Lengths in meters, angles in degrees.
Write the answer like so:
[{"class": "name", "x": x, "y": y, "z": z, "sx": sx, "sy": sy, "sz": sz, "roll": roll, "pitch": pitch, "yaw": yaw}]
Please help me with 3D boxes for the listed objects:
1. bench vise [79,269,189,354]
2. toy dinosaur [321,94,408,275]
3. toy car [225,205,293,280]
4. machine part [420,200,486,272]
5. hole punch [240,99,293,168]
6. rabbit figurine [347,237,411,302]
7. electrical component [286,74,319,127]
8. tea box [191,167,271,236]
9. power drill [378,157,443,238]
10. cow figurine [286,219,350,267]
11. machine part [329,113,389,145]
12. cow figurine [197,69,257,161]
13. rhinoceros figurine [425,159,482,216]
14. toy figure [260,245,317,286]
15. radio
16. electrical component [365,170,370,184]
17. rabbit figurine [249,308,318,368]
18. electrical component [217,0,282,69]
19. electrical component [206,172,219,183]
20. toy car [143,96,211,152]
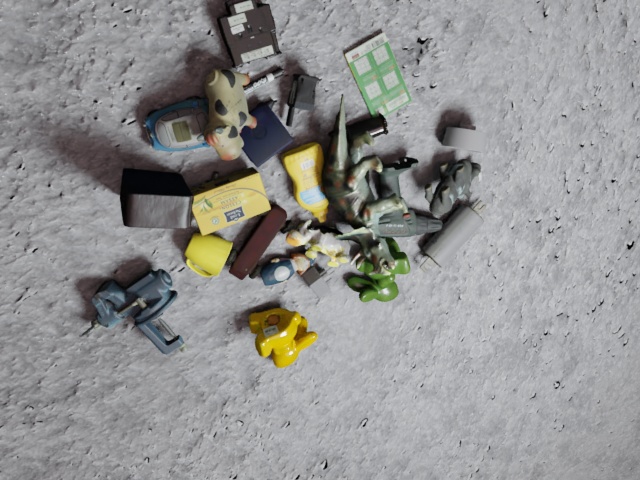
[{"class": "bench vise", "x": -0.408, "y": 0.185, "z": 1.254, "sx": 0.224, "sy": 0.129, "sz": 0.240, "roll": -37, "pitch": 108, "yaw": -3}, {"class": "toy dinosaur", "x": 0.076, "y": -0.115, "z": 1.251, "sx": 0.192, "sy": 0.131, "sz": 0.404, "roll": -27, "pitch": 100, "yaw": 14}, {"class": "toy car", "x": -0.151, "y": 0.003, "z": 1.305, "sx": 0.089, "sy": 0.053, "sz": 0.202, "roll": 33, "pitch": 92, "yaw": -20}, {"class": "machine part", "x": 0.355, "y": -0.011, "z": 1.442, "sx": 0.243, "sy": 0.079, "sz": 0.079, "roll": -47, "pitch": 115, "yaw": 4}, {"class": "hole punch", "x": -0.133, "y": -0.235, "z": 1.209, "sx": 0.142, "sy": 0.092, "sz": 0.115, "roll": -37, "pitch": 111, "yaw": 2}, {"class": "rabbit figurine", "x": 0.160, "y": 0.105, "z": 1.405, "sx": 0.159, "sy": 0.121, "sz": 0.170, "roll": -25, "pitch": 129, "yaw": -14}, {"class": "electrical component", "x": -0.043, "y": -0.312, "z": 1.214, "sx": 0.048, "sy": 0.075, "sz": 0.119, "roll": 6, "pitch": 103, "yaw": -18}, {"class": "tea box", "x": -0.209, "y": -0.090, "z": 1.221, "sx": 0.170, "sy": 0.068, "sz": 0.098, "roll": -24, "pitch": 117, "yaw": -12}, {"class": "power drill", "x": 0.210, "y": -0.104, "z": 1.371, "sx": 0.232, "sy": 0.086, "sz": 0.207, "roll": -9, "pitch": 118, "yaw": -14}, {"class": "cow figurine", "x": -0.003, "y": -0.005, "z": 1.334, "sx": 0.167, "sy": 0.068, "sz": 0.098, "roll": 25, "pitch": 57, "yaw": -23}, {"class": "machine part", "x": 0.098, "y": -0.254, "z": 1.295, "sx": 0.139, "sy": 0.039, "sz": 0.084, "roll": -24, "pitch": 106, "yaw": 7}, {"class": "cow figurine", "x": -0.198, "y": -0.261, "z": 1.119, "sx": 0.127, "sy": 0.086, "sz": 0.195, "roll": 1, "pitch": 79, "yaw": -55}, {"class": "rhinoceros figurine", "x": 0.345, "y": -0.140, "z": 1.363, "sx": 0.190, "sy": 0.073, "sz": 0.112, "roll": -46, "pitch": 124, "yaw": -26}, {"class": "toy figure", "x": -0.075, "y": 0.067, "z": 1.350, "sx": 0.154, "sy": 0.058, "sz": 0.064, "roll": -23, "pitch": 139, "yaw": -10}, {"class": "radio", "x": -0.343, "y": -0.089, "z": 1.119, "sx": 0.131, "sy": 0.230, "sz": 0.073, "roll": 3, "pitch": 109, "yaw": -23}, {"class": "electrical component", "x": 0.079, "y": -0.142, "z": 1.318, "sx": 0.045, "sy": 0.078, "sz": 0.102, "roll": -29, "pitch": 129, "yaw": -51}, {"class": "rabbit figurine", "x": -0.095, "y": 0.256, "z": 1.396, "sx": 0.162, "sy": 0.122, "sz": 0.173, "roll": -23, "pitch": 128, "yaw": -18}, {"class": "electrical component", "x": -0.153, "y": -0.445, "z": 1.143, "sx": 0.115, "sy": 0.058, "sz": 0.134, "roll": -20, "pitch": 113, "yaw": -12}, {"class": "electrical component", "x": -0.241, "y": -0.110, "z": 1.254, "sx": 0.063, "sy": 0.021, "sz": 0.094, "roll": 18, "pitch": 102, "yaw": -22}, {"class": "toy car", "x": -0.293, "y": -0.242, "z": 1.148, "sx": 0.162, "sy": 0.103, "sz": 0.109, "roll": -15, "pitch": 112, "yaw": -14}]
